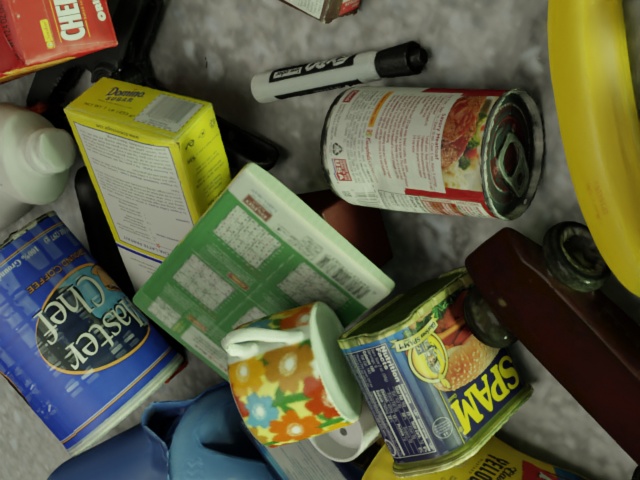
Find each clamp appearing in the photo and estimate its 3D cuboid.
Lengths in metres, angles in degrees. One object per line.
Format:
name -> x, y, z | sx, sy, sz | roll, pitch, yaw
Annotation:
clamp -> -0.168, 0.037, 0.815 | 0.120, 0.039, 0.171 | -22, 98, 43
clamp -> -0.123, -0.099, 0.712 | 0.210, 0.036, 0.164 | -17, 102, 43

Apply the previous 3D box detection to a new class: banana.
banana -> 0.141, -0.057, 0.513 | 0.070, 0.037, 0.198 | -179, 72, -75

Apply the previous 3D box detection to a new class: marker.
marker -> 0.010, -0.097, 0.620 | 0.121, 0.020, 0.020 | -4, 110, 39

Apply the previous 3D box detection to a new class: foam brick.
foam brick -> -0.004, 0.001, 0.660 | 0.078, 0.051, 0.053 | -8, 107, 40

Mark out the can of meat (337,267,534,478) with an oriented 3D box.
can of meat -> 0.066, 0.072, 0.609 | 0.058, 0.101, 0.084 | -22, 96, 43

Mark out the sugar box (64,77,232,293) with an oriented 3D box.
sugar box -> -0.096, -0.016, 0.699 | 0.093, 0.048, 0.176 | 18, 141, 30

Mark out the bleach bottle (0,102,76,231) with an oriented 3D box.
bleach bottle -> -0.255, -0.043, 0.801 | 0.251, 0.068, 0.102 | -7, 112, 47

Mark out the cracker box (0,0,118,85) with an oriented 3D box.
cracker box -> -0.227, -0.183, 0.690 | 0.214, 0.071, 0.164 | -1, 106, 52

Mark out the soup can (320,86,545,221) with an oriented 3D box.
soup can -> 0.060, -0.048, 0.573 | 0.102, 0.068, 0.068 | 7, 117, 36

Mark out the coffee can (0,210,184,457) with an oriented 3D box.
coffee can -> -0.179, 0.065, 0.745 | 0.140, 0.102, 0.103 | 50, 133, -4

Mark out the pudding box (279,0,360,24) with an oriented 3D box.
pudding box -> -0.021, -0.184, 0.588 | 0.114, 0.039, 0.090 | 34, 130, 23

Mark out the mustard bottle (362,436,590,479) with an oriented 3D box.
mustard bottle -> 0.123, 0.168, 0.615 | 0.192, 0.096, 0.058 | 23, 124, 28

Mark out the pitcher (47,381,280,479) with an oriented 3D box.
pitcher -> -0.108, 0.202, 0.803 | 0.243, 0.144, 0.149 | -27, 76, 47
